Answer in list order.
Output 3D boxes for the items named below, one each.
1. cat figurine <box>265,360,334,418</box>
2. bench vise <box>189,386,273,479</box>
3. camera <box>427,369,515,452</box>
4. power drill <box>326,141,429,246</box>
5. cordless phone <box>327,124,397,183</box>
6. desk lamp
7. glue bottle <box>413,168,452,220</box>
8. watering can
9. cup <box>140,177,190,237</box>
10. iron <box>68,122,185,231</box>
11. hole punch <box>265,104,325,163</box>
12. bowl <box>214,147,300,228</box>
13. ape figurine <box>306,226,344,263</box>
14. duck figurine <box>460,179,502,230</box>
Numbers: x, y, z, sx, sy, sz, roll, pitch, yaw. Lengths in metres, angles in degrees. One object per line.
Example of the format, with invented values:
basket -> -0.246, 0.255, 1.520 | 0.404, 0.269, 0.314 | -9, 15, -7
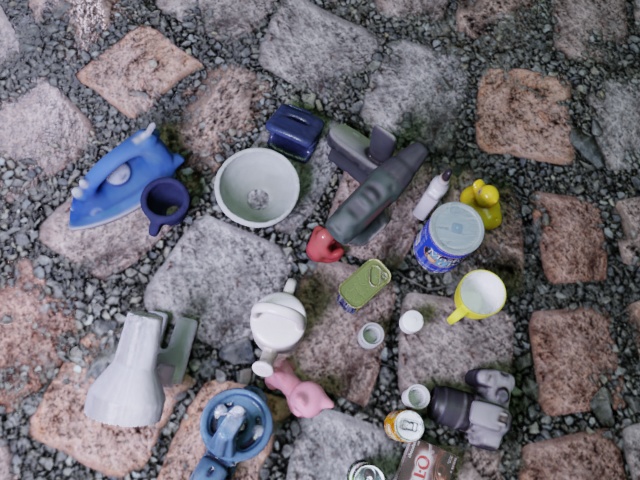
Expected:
cat figurine -> -0.038, 0.268, 1.014 | 0.127, 0.118, 0.067 | 42, 74, 9
bench vise -> -0.144, 0.337, 0.931 | 0.121, 0.220, 0.207 | 11, 72, -1
camera -> 0.273, 0.296, 1.039 | 0.137, 0.101, 0.143 | 16, 72, 1
power drill -> 0.101, -0.071, 1.083 | 0.075, 0.208, 0.230 | 44, 75, 9
cordless phone -> 0.088, -0.199, 1.134 | 0.147, 0.185, 0.094 | 33, 73, 6
desk lamp -> -0.296, 0.207, 0.963 | 0.118, 0.213, 0.203 | 12, 72, 0
glue bottle -> 0.228, -0.098, 1.120 | 0.037, 0.173, 0.078 | 34, 73, 7
watering can -> -0.072, 0.151, 1.008 | 0.101, 0.194, 0.173 | -4, 73, -5
cup -> -0.295, -0.051, 1.105 | 0.091, 0.095, 0.118 | 16, 72, 1
iron -> -0.392, -0.123, 1.096 | 0.258, 0.141, 0.118 | -43, 80, -15
hole punch -> -0.052, -0.232, 1.183 | 0.108, 0.091, 0.101 | 23, 72, 3
bowl -> -0.124, -0.095, 1.143 | 0.167, 0.075, 0.167 | 1, 73, -4
ape figurine -> 0.010, 0.004, 1.114 | 0.076, 0.092, 0.078 | -19, 75, -10
duck figurine -> 0.338, -0.077, 1.168 | 0.077, 0.086, 0.104 | -26, 76, -12
